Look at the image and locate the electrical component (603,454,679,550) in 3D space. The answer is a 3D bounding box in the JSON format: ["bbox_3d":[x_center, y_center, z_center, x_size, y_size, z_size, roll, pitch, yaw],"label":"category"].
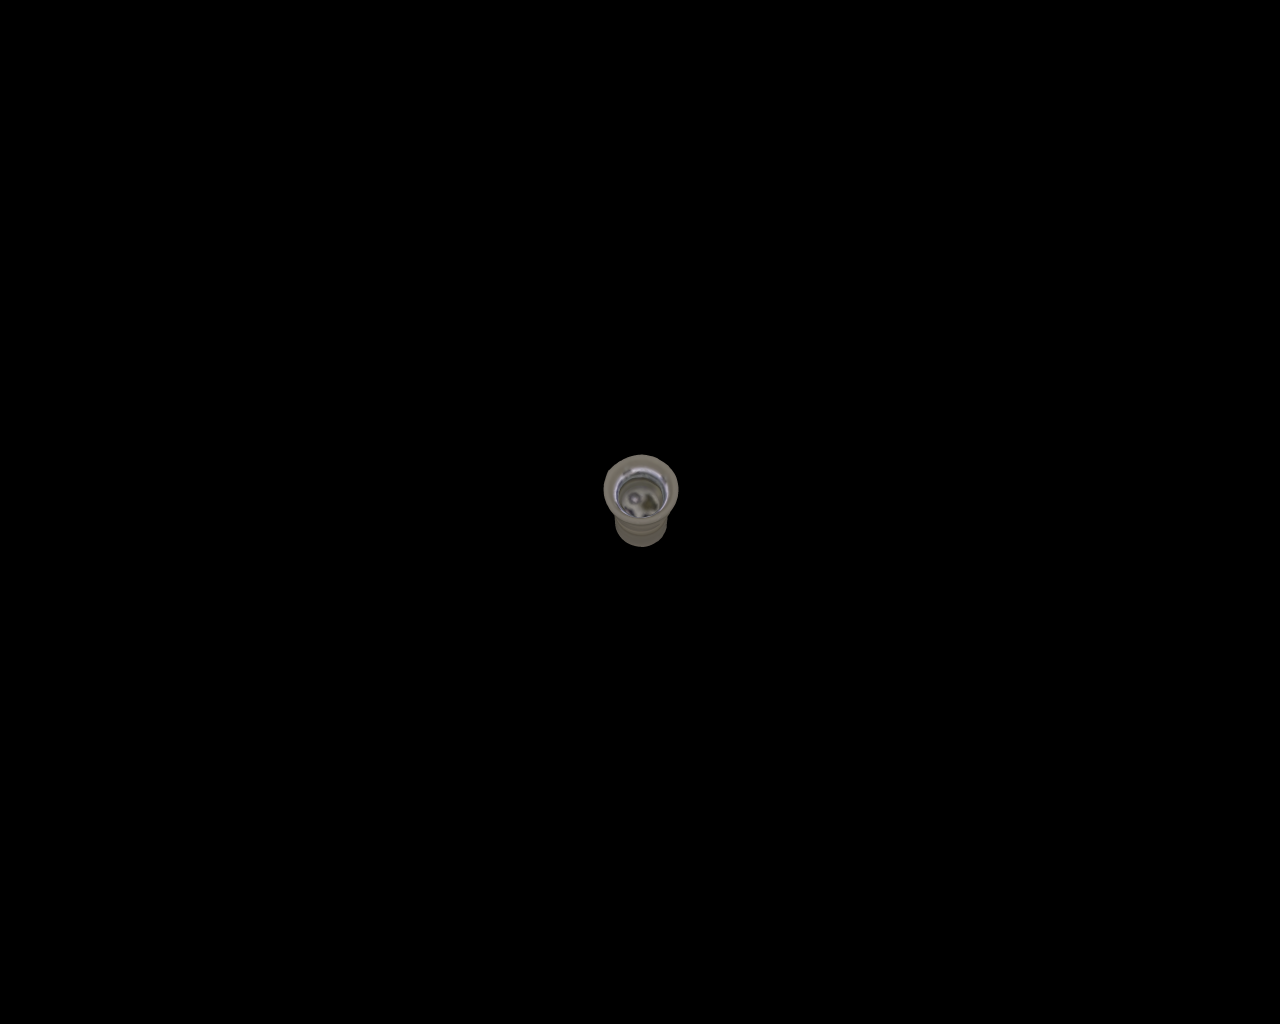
[{"bbox_3d":[0.001,-0.003,0.650,0.044,0.044,0.065,0,-20,0],"label":"electrical component"}]
